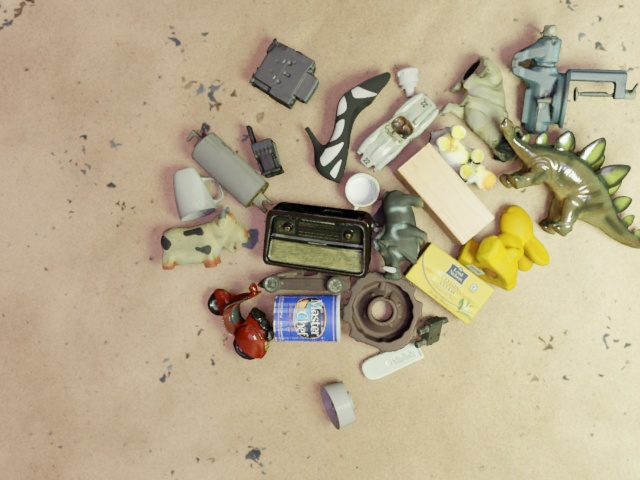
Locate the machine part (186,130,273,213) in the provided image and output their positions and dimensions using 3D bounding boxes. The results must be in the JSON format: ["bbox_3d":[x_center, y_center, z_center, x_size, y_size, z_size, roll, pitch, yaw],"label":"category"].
[{"bbox_3d":[-0.198,-0.154,1.185,0.243,0.079,0.079,44,93,2],"label":"machine part"}]

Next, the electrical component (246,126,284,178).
[{"bbox_3d":[-0.121,-0.198,1.182,0.048,0.075,0.119,-17,87,4],"label":"electrical component"}]

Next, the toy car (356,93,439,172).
[{"bbox_3d":[0.168,-0.233,1.171,0.202,0.056,0.073,-43,89,3],"label":"toy car"}]

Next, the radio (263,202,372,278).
[{"bbox_3d":[-0.002,-0.003,1.155,0.230,0.073,0.131,7,109,7],"label":"radio"}]

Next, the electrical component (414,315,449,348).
[{"bbox_3d":[0.245,0.201,1.175,0.094,0.021,0.063,-15,121,-36],"label":"electrical component"}]

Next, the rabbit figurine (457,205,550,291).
[{"bbox_3d":[0.404,0.009,1.136,0.162,0.122,0.173,32,72,-3],"label":"rabbit figurine"}]

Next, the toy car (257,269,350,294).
[{"bbox_3d":[-0.035,0.091,1.175,0.202,0.089,0.053,2,92,5],"label":"toy car"}]

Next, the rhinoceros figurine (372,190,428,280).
[{"bbox_3d":[0.165,-0.010,1.125,0.112,0.073,0.190,0,93,-3],"label":"rhinoceros figurine"}]

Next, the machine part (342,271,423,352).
[{"bbox_3d":[0.136,0.155,1.182,0.179,0.056,0.179,0,90,4],"label":"machine part"}]

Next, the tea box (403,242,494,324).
[{"bbox_3d":[0.276,0.091,1.166,0.170,0.068,0.098,36,93,3],"label":"tea box"}]

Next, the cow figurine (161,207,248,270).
[{"bbox_3d":[-0.255,-0.003,1.188,0.195,0.085,0.127,-5,101,4],"label":"cow figurine"}]

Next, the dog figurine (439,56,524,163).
[{"bbox_3d":[0.377,-0.279,1.150,0.190,0.121,0.172,32,89,-16],"label":"dog figurine"}]

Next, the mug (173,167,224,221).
[{"bbox_3d":[-0.275,-0.108,1.191,0.110,0.081,0.107,-22,86,-7],"label":"mug"}]

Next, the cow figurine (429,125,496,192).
[{"bbox_3d":[0.302,-0.171,1.156,0.068,0.098,0.167,-45,107,-2],"label":"cow figurine"}]

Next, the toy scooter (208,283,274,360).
[{"bbox_3d":[-0.158,0.167,1.176,0.135,0.075,0.184,-40,84,28],"label":"toy scooter"}]

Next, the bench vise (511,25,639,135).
[{"bbox_3d":[0.519,-0.327,1.107,0.241,0.129,0.223,8,100,21],"label":"bench vise"}]

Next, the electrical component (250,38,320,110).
[{"bbox_3d":[-0.071,-0.358,1.183,0.134,0.058,0.115,30,95,3],"label":"electrical component"}]

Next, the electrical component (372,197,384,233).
[{"bbox_3d":[0.146,-0.050,1.182,0.078,0.045,0.102,41,93,3],"label":"electrical component"}]

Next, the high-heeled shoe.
[{"bbox_3d":[0.082,-0.241,1.167,0.249,0.086,0.145,-35,92,8],"label":"high-heeled shoe"}]

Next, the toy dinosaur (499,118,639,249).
[{"bbox_3d":[0.539,-0.098,1.114,0.471,0.105,0.198,41,98,-16],"label":"toy dinosaur"}]
